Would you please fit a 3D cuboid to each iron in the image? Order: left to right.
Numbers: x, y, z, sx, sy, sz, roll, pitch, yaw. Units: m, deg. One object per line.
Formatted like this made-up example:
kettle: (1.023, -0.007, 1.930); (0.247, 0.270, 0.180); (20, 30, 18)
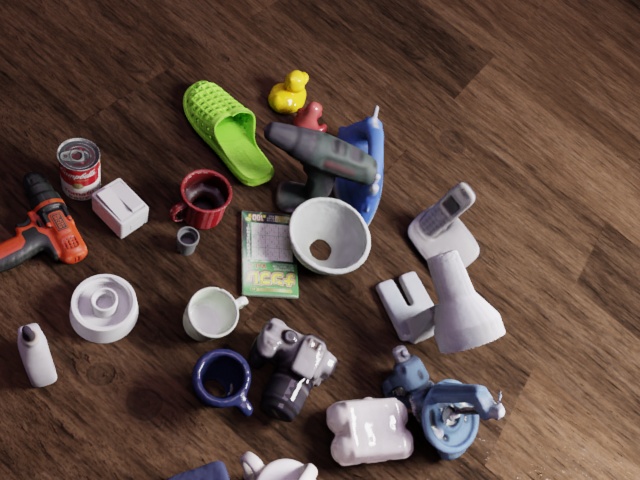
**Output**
iron: (0.098, -0.148, 1.194); (0.119, 0.141, 0.258); (8, 60, -16)

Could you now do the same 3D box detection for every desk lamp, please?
desk lamp: (0.217, 0.121, 1.047); (0.118, 0.213, 0.203); (-17, 70, -27)

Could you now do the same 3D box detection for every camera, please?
camera: (-0.056, 0.221, 0.959); (0.143, 0.100, 0.137); (30, 57, -2)

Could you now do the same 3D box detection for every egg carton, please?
egg carton: (0.085, 0.323, 0.974); (0.151, 0.069, 0.107); (0, 63, -20)

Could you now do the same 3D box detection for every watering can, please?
watering can: (-0.045, 0.373, 0.823); (0.173, 0.194, 0.101); (26, 57, -5)

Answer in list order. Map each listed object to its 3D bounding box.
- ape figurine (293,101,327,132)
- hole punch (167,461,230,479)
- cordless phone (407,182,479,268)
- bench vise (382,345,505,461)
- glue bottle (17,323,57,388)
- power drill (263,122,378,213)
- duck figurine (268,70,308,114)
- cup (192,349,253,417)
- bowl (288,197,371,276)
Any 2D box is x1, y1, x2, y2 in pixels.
ape figurine: (-0.020, -0.263, 1.242); (0.076, 0.092, 0.077); (-29, 75, -31)
hole punch: (-0.175, 0.388, 0.828); (0.101, 0.091, 0.108); (-11, 67, -25)
cordless phone: (0.274, -0.022, 1.164); (0.094, 0.185, 0.147); (-32, 77, -31)
bench vise: (0.197, 0.268, 0.956); (0.207, 0.219, 0.122); (37, 57, 2)
glue bottle: (-0.409, 0.155, 0.820); (0.037, 0.173, 0.078); (-17, 69, -27)
power drill: (-0.016, -0.131, 1.102); (0.230, 0.208, 0.075); (10, 60, -15)
duck figurine: (-0.065, -0.336, 1.269); (0.077, 0.086, 0.105); (44, 57, 6)
cup: (-0.154, 0.240, 0.915); (0.092, 0.095, 0.117); (-37, 80, -32)
bowl: (0.010, 0.004, 1.118); (0.168, 0.074, 0.167); (9, 60, -16)
